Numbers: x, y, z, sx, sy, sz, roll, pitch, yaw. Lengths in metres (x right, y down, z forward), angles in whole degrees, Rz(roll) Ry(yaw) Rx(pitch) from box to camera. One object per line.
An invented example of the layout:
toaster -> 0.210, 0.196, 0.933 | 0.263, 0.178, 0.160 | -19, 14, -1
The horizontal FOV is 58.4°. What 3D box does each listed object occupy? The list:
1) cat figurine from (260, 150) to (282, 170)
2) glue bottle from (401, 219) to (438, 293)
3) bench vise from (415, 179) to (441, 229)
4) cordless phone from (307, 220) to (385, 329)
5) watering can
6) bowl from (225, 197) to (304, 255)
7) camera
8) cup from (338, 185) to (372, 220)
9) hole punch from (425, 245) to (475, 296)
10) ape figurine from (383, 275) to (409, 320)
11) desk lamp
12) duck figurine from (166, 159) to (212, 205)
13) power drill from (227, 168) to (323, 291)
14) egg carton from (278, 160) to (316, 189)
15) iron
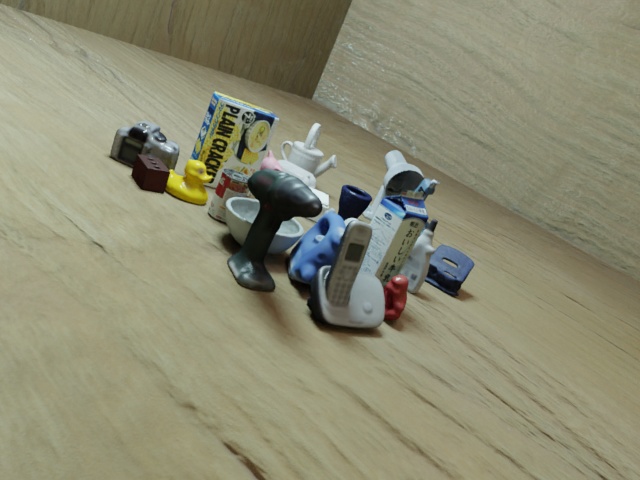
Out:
cat figurine -> -0.144, -0.184, 1.513 | 0.067, 0.118, 0.127 | 15, 20, -25
glue bottle -> 0.224, 0.031, 1.295 | 0.078, 0.173, 0.037 | 33, 20, 25
bench vise -> 0.235, -0.083, 1.551 | 0.122, 0.220, 0.206 | 13, 21, -31
cordless phone -> 0.069, 0.061, 0.997 | 0.148, 0.185, 0.093 | 10, 23, -37
watering can -> -0.033, -0.260, 1.743 | 0.173, 0.194, 0.101 | 20, 19, -13
bowl -> -0.121, -0.018, 1.152 | 0.167, 0.075, 0.167 | 22, 18, -7
camera -> -0.388, -0.221, 1.334 | 0.143, 0.101, 0.137 | 24, 18, -2
cup -> 0.092, -0.097, 1.608 | 0.091, 0.095, 0.118 | 29, 19, 13
hole punch -> 0.321, 0.073, 1.431 | 0.108, 0.091, 0.101 | 30, 19, 17
ape figurine -> 0.139, 0.107, 1.105 | 0.076, 0.092, 0.077 | 11, 22, -35
desk lamp -> 0.210, -0.155, 1.727 | 0.118, 0.213, 0.202 | 17, 20, -22
duck figurine -> -0.285, -0.136, 1.252 | 0.104, 0.086, 0.077 | 23, 18, -3
power drill -> -0.083, -0.022, 0.997 | 0.076, 0.208, 0.229 | 12, 22, -32
egg carton -> -0.085, -0.176, 1.644 | 0.150, 0.069, 0.107 | 29, 19, 13
iron -> 0.011, 0.004, 1.149 | 0.119, 0.141, 0.258 | 19, 19, -15
